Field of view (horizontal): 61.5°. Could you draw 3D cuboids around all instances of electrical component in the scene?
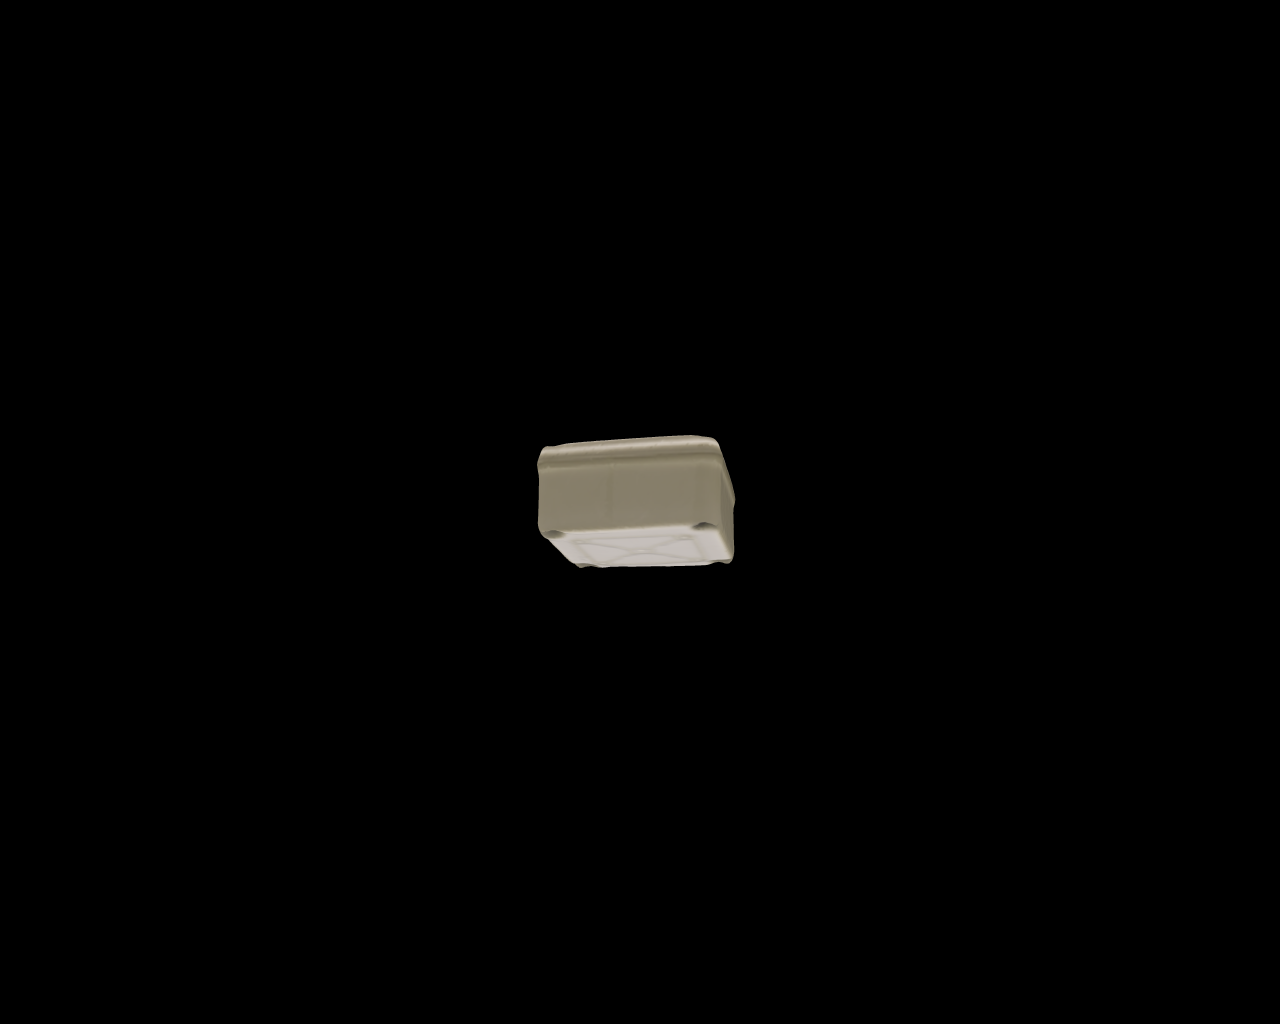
[{"bbox_3d":[0.001,-0.003,0.650,0.109,0.056,0.108,-3,-15,9],"label":"electrical component"}]
